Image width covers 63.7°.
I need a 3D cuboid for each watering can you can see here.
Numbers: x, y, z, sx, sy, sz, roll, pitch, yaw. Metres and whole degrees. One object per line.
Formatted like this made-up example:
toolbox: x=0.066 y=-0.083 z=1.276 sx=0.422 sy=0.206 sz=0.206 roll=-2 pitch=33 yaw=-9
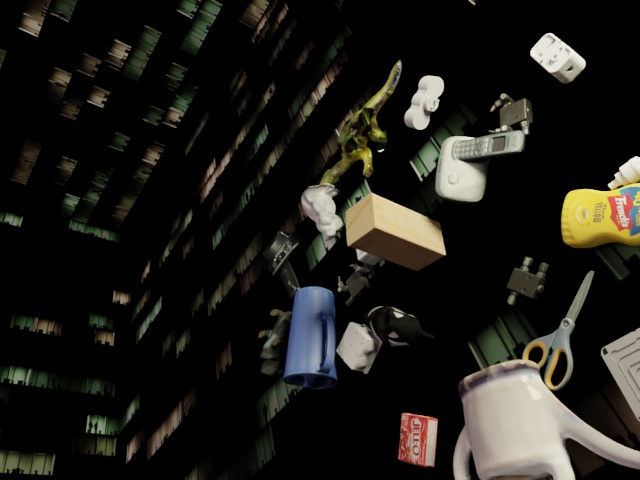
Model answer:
watering can: x=0.329 y=0.288 z=0.784 sx=0.341 sy=0.103 sz=0.230 roll=-42 pitch=40 yaw=39

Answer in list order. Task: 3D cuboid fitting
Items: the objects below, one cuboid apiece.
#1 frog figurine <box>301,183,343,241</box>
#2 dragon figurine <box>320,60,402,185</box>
frog figurine: x=0.005 y=-0.075 z=1.489 sx=0.136 sy=0.123 sz=0.161 roll=100 pitch=173 yaw=-78
dragon figurine: x=0.106 y=-0.323 z=1.498 sx=0.409 sy=0.121 sz=0.245 roll=-64 pitch=24 yaw=5
